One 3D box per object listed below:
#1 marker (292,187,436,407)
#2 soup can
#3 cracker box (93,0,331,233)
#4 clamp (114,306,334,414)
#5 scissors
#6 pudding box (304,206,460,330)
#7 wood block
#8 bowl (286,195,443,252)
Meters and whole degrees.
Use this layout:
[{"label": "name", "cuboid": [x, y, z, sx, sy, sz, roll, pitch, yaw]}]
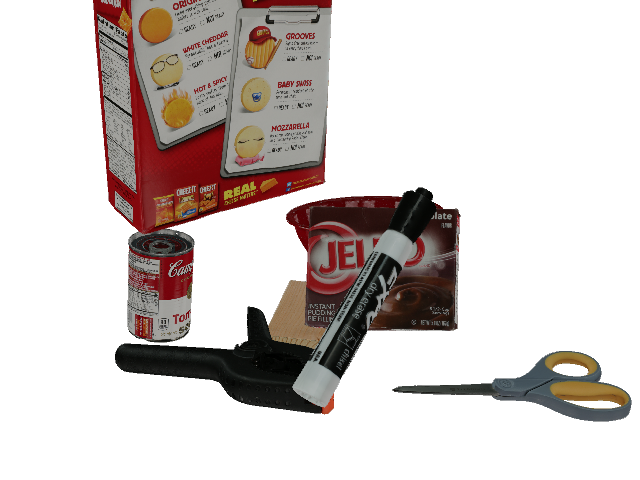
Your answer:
[{"label": "marker", "cuboid": [0.024, 0.025, 0.525, 0.020, 0.121, 0.020, 28, -16, 9]}, {"label": "soup can", "cuboid": [-0.168, 0.047, 1.115, 0.068, 0.102, 0.068, 5, 22, -2]}, {"label": "cracker box", "cuboid": [-0.076, -0.129, 0.772, 0.163, 0.214, 0.072, -18, 34, -31]}, {"label": "clamp", "cuboid": [-0.057, 0.105, 0.951, 0.210, 0.036, 0.164, 12, 21, 39]}, {"label": "scissors", "cuboid": [0.164, 0.118, 0.919, 0.202, 0.016, 0.096, 9, 28, 3]}, {"label": "pudding box", "cuboid": [0.046, 0.022, 0.792, 0.113, 0.090, 0.039, 1, -7, 8]}, {"label": "wood block", "cuboid": [-0.017, 0.132, 1.428, 0.091, 0.090, 0.206, 6, 18, 6]}, {"label": "bowl", "cuboid": [0.047, -0.003, 1.085, 0.162, 0.055, 0.162, -3, 14, 1]}]
